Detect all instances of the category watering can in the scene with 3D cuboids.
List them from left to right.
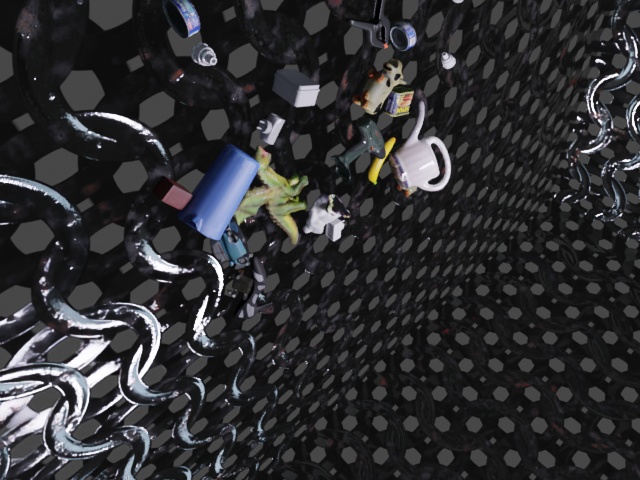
[{"bbox_3d":[0.366,-0.337,1.973,0.224,0.105,0.344,-23,102,4],"label":"watering can"}]

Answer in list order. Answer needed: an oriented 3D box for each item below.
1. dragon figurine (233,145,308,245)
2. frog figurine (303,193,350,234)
[{"bbox_3d":[-0.162,-0.110,1.594,0.244,0.124,0.400,-13,131,-22],"label":"dragon figurine"},{"bbox_3d":[0.006,-0.092,1.821,0.157,0.123,0.138,-28,173,35],"label":"frog figurine"}]
